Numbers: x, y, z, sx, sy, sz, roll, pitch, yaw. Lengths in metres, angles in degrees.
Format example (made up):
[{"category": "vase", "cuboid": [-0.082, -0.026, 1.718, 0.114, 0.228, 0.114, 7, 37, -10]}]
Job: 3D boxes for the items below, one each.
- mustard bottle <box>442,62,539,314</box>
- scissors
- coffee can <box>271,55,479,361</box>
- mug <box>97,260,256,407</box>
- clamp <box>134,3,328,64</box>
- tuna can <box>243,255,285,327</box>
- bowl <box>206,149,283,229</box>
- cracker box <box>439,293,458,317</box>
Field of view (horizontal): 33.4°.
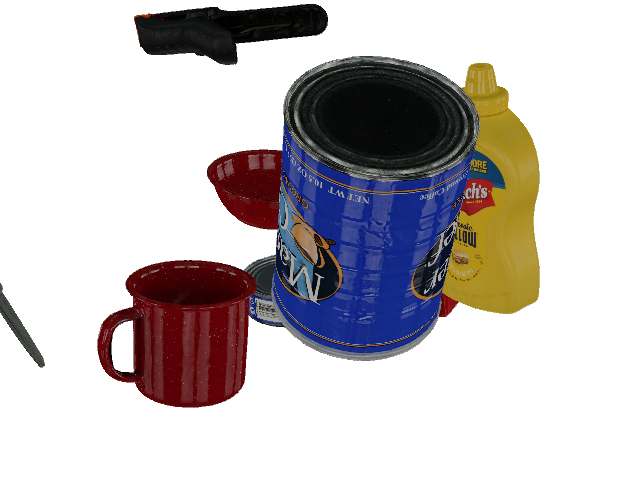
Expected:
[{"category": "mustard bottle", "cuboid": [0.126, -0.043, 0.832, 0.058, 0.192, 0.096, -21, 30, -33]}, {"category": "scissors", "cuboid": [-0.332, 0.030, 1.085, 0.016, 0.201, 0.096, -26, 27, 23]}, {"category": "coffee can", "cuboid": [0.027, -0.016, 0.597, 0.102, 0.140, 0.103, 3, 44, -3]}, {"category": "mug", "cuboid": [-0.103, 0.069, 0.764, 0.117, 0.081, 0.093, -11, 23, -35]}, {"category": "clamp", "cuboid": [-0.081, -0.172, 0.867, 0.120, 0.039, 0.172, -17, 25, -38]}, {"category": "tuna can", "cuboid": [-0.030, 0.046, 0.996, 0.086, 0.034, 0.086, -3, 27, 1]}, {"category": "bowl", "cuboid": [-0.059, -0.057, 1.297, 0.162, 0.055, 0.162, 4, 26, -2]}, {"category": "cracker box", "cuboid": [0.133, -0.034, 1.160, 0.072, 0.164, 0.213, 2, 20, 25]}]
